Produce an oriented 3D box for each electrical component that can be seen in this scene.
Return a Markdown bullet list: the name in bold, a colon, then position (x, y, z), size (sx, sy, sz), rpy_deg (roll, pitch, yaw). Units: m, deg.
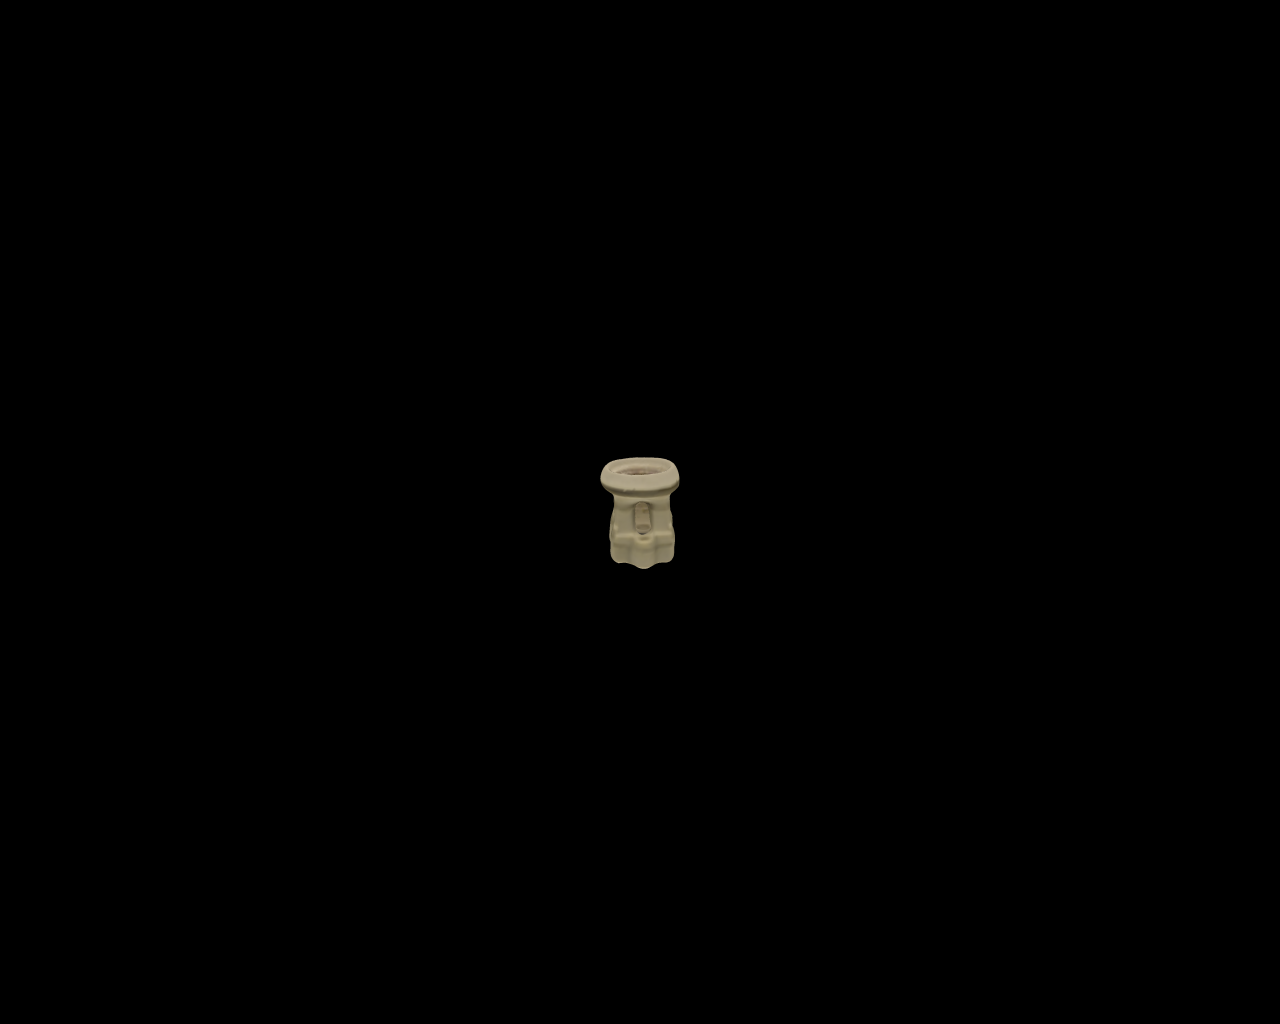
- **electrical component**: position (0.001, -0.003, 0.650), size (0.048, 0.055, 0.066), rpy_deg (-1, 20, -3)
